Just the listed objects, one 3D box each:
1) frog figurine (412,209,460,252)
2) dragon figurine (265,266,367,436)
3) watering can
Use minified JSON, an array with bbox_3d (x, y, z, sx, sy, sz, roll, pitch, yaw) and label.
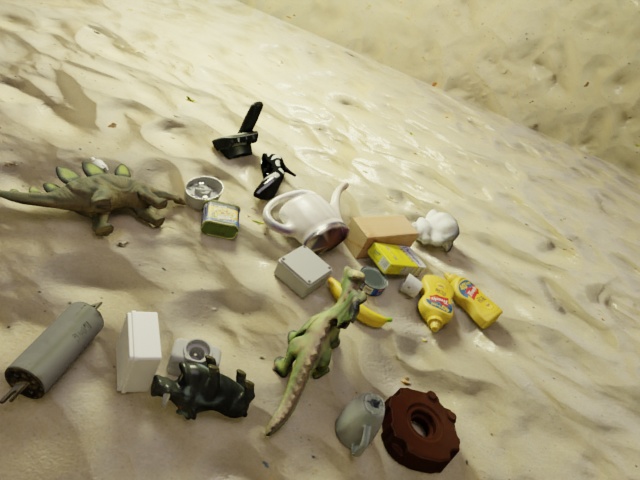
[{"bbox_3d":[0.371,-0.041,1.686,0.158,0.121,0.140,22,53,-27],"label":"frog figurine"},{"bbox_3d":[0.013,0.195,1.074,0.122,0.238,0.419,31,33,-3],"label":"dragon figurine"},{"bbox_3d":[0.005,-0.075,1.498,0.351,0.101,0.228,-20,55,-34],"label":"watering can"}]
